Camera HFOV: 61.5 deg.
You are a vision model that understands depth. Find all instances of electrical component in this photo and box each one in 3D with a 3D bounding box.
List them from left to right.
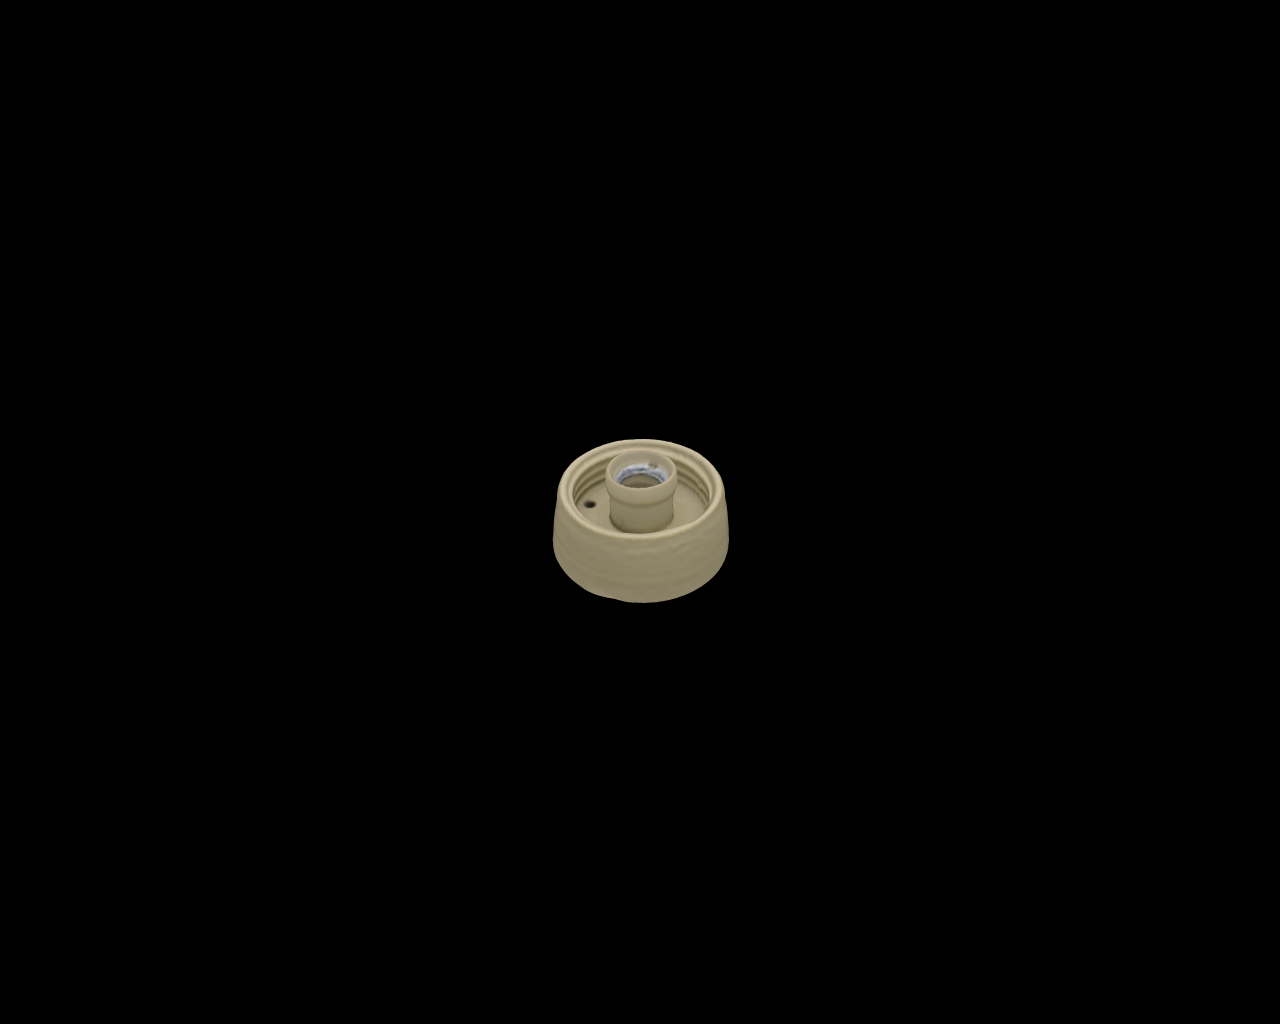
[{"bbox_3d":[0.001,-0.003,0.650,0.108,0.060,0.108,0,39,0],"label":"electrical component"}]
